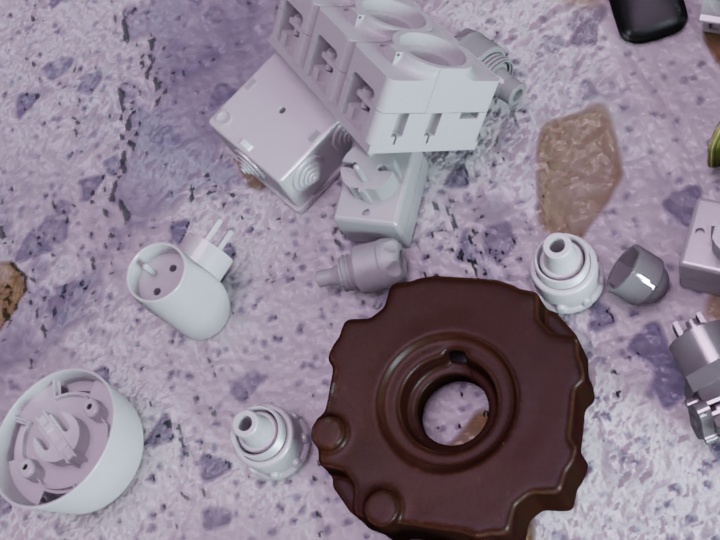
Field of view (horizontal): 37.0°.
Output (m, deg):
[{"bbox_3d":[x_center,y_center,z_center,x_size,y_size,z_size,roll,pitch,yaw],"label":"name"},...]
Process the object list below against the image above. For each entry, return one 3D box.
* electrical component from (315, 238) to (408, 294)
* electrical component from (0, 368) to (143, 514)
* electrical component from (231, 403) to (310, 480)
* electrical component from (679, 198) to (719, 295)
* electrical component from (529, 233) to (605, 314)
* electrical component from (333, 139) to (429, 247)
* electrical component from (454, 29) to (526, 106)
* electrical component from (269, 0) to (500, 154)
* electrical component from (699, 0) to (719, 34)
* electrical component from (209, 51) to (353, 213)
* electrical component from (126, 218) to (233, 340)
[{"bbox_3d":[0.000,0.000,0.731,0.061,0.035,0.035,-13,65,15],"label":"electrical component"},{"bbox_3d":[-0.198,0.117,0.727,0.099,0.064,0.099,-7,66,15],"label":"electrical component"},{"bbox_3d":[-0.062,0.106,0.690,0.048,0.062,0.048,-7,66,15],"label":"electrical component"},{"bbox_3d":[0.229,-0.017,0.641,0.066,0.076,0.047,14,73,22],"label":"electrical component"},{"bbox_3d":[0.128,-0.003,0.676,0.048,0.062,0.048,-7,66,15],"label":"electrical component"},{"bbox_3d":[0.010,-0.062,0.730,0.047,0.076,0.065,7,70,20],"label":"electrical component"},{"bbox_3d":[0.088,-0.138,0.757,0.062,0.043,0.043,40,84,26],"label":"electrical component"},{"bbox_3d":[0.014,-0.147,0.734,0.089,0.061,0.150,-6,41,-33],"label":"electrical component"},{"bbox_3d":[0.292,-0.187,0.700,0.121,0.078,0.063,16,51,23],"label":"electrical component"},{"bbox_3d":[-0.049,-0.105,0.783,0.099,0.048,0.100,-47,63,-5],"label":"electrical component"},{"bbox_3d":[-0.114,0.001,0.743,0.044,0.077,0.079,27,78,26],"label":"electrical component"}]
